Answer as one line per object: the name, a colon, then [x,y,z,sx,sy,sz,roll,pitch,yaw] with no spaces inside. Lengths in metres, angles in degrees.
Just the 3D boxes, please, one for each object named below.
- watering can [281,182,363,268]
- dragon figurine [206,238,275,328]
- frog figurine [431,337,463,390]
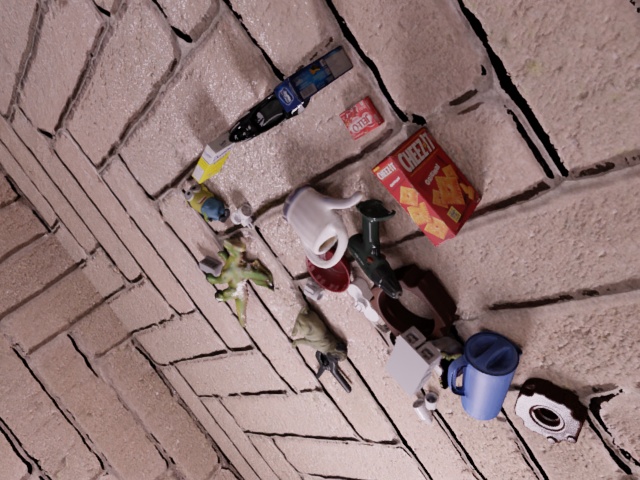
watering can: [0.004,-0.070,1.385,0.227,0.105,0.339,48,143,22]
dragon figurine: [-0.270,0.159,1.870,0.242,0.124,0.403,-3,121,35]
frog figurine: [0.333,0.316,1.447,0.135,0.123,0.161,58,177,-24]
